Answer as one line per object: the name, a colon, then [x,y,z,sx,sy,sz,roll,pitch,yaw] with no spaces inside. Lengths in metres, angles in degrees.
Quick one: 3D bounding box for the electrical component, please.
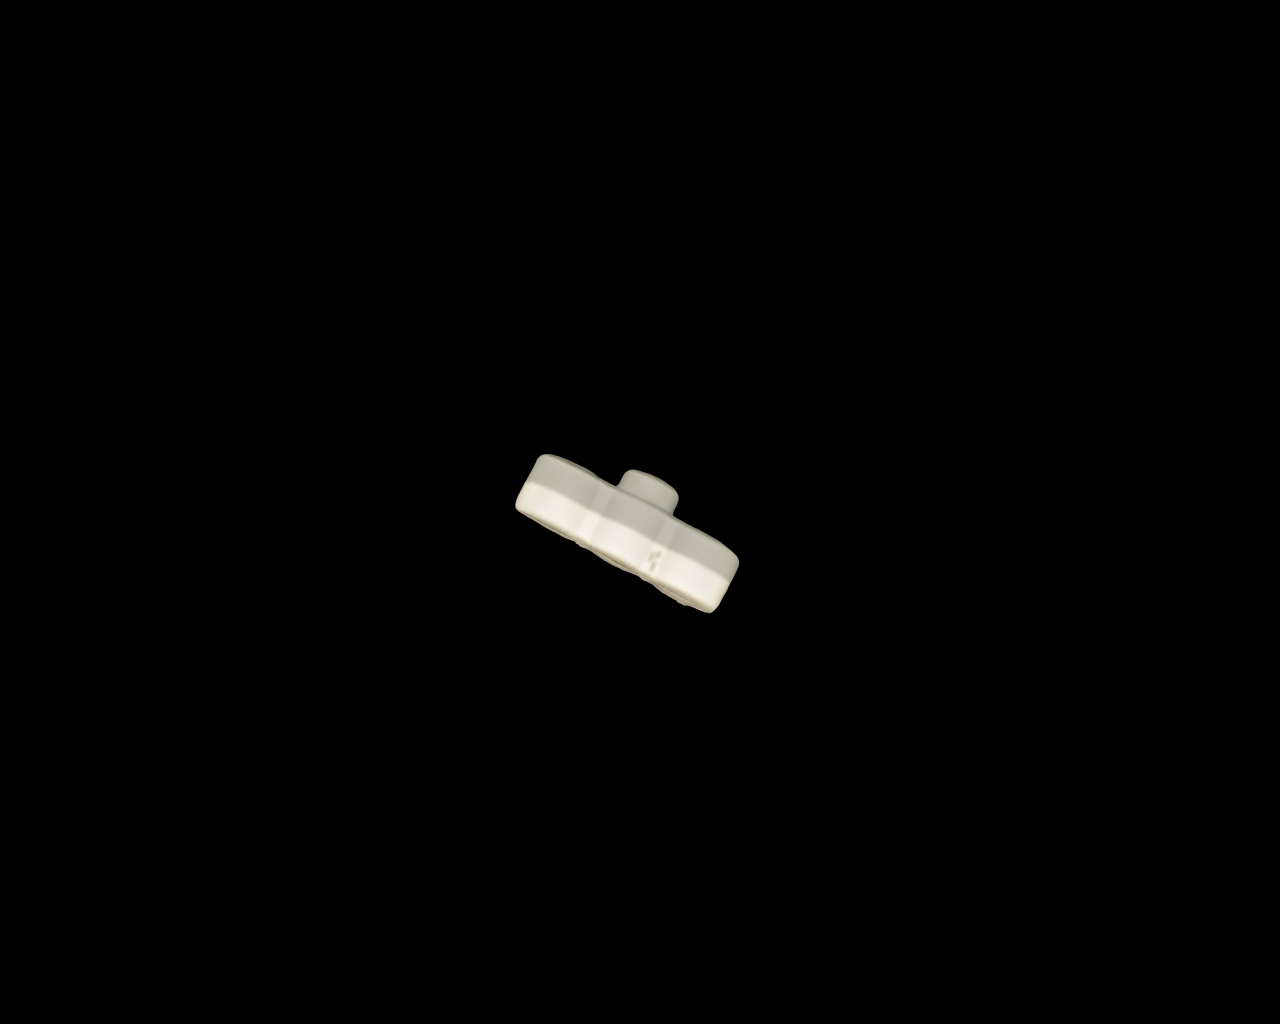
electrical component: [0.001,-0.003,0.650,0.138,0.074,0.052,28,-7,4]
